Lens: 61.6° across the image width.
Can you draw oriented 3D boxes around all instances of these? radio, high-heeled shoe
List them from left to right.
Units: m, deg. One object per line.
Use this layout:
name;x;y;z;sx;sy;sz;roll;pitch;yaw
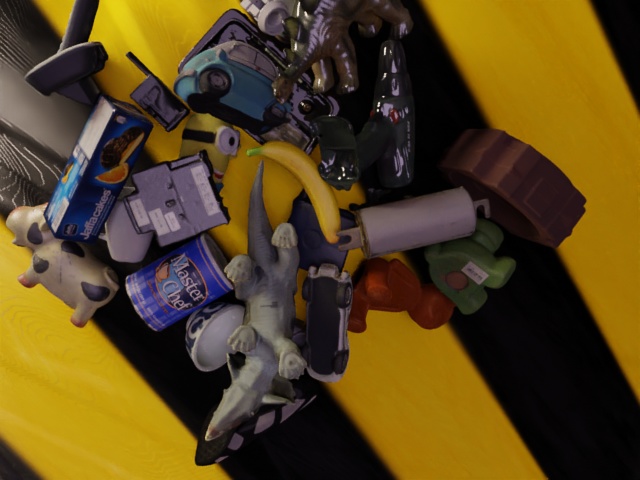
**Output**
high-heeled shoe;-0.111;0.322;0.963;0.145;0.086;0.248;19;120;-43
radio;-0.086;-0.227;0.820;0.229;0.073;0.131;39;95;-16

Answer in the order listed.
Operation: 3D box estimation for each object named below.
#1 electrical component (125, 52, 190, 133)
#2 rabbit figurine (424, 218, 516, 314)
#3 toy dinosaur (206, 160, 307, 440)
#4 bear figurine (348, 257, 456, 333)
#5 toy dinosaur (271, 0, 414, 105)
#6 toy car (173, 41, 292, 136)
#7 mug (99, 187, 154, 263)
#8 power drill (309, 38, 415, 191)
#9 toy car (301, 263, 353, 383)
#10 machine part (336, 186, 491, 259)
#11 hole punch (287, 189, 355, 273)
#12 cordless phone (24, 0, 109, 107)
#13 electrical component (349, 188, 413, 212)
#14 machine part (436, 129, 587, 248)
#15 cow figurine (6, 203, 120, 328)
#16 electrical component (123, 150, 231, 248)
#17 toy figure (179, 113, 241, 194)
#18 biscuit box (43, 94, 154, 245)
electrical component;-0.250;-0.218;0.796;0.048;0.075;0.119;-46;110;3
rabbit figurine;0.244;0.019;0.908;0.159;0.170;0.121;31;131;13
toy dinosaur;-0.085;0.100;0.831;0.131;0.192;0.404;7;73;-8
bear figurine;0.147;0.112;0.915;0.196;0.132;0.120;28;125;-11
toy dinosaur;0.051;-0.365;0.752;0.471;0.105;0.198;-58;135;-25
toy car;-0.109;-0.214;0.733;0.161;0.109;0.103;18;82;-22
mug;-0.305;-0.021;0.829;0.109;0.081;0.107;1;110;-23
power drill;0.075;-0.177;0.818;0.086;0.207;0.231;5;116;34
toy car;0.011;0.132;0.853;0.074;0.056;0.201;8;108;20
machine part;0.142;-0.027;0.810;0.243;0.079;0.079;-13;105;-5
hole punch;-0.002;-0.003;0.882;0.116;0.092;0.142;16;104;-9
cordless phone;-0.326;-0.283;0.729;0.089;0.147;0.184;16;103;-20
electrical component;0.107;-0.057;0.882;0.078;0.102;0.045;-6;107;-35
machine part;0.299;-0.086;0.850;0.201;0.201;0.087;37;91;-15
cow figurine;-0.394;0.025;0.825;0.127;0.085;0.195;-42;104;8
electrical component;-0.208;-0.057;0.768;0.134;0.058;0.114;-18;100;-2
toy figure;-0.187;-0.110;0.829;0.089;0.082;0.180;24;101;-11
biscuit box;-0.307;-0.093;0.741;0.062;0.059;0.202;15;112;-49
